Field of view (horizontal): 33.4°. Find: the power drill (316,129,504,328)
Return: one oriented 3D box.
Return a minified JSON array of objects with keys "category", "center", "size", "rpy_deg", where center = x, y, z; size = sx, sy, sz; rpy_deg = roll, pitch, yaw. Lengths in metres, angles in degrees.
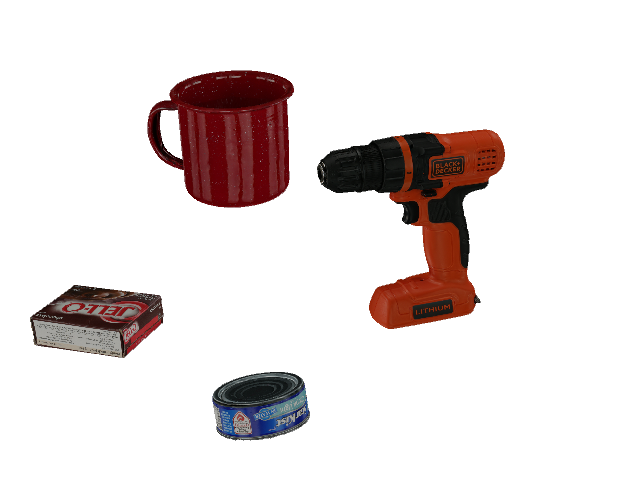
[{"category":"power drill","center":[0.086,-0.011,1.021],"size":[0.184,0.188,0.057],"rpy_deg":[-8,26,-16]}]

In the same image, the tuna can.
[{"category":"tuna can","center":[-0.054,0.148,0.963],"size":[0.086,0.034,0.086],"rpy_deg":[-8,11,1]}]

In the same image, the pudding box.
[{"category":"pudding box","center":[-0.239,0.086,1.145],"size":[0.114,0.039,0.090],"rpy_deg":[4,21,20]}]

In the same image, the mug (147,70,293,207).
[{"category":"mug","center":[-0.077,-0.078,0.816],"size":[0.117,0.081,0.093],"rpy_deg":[4,27,12]}]
